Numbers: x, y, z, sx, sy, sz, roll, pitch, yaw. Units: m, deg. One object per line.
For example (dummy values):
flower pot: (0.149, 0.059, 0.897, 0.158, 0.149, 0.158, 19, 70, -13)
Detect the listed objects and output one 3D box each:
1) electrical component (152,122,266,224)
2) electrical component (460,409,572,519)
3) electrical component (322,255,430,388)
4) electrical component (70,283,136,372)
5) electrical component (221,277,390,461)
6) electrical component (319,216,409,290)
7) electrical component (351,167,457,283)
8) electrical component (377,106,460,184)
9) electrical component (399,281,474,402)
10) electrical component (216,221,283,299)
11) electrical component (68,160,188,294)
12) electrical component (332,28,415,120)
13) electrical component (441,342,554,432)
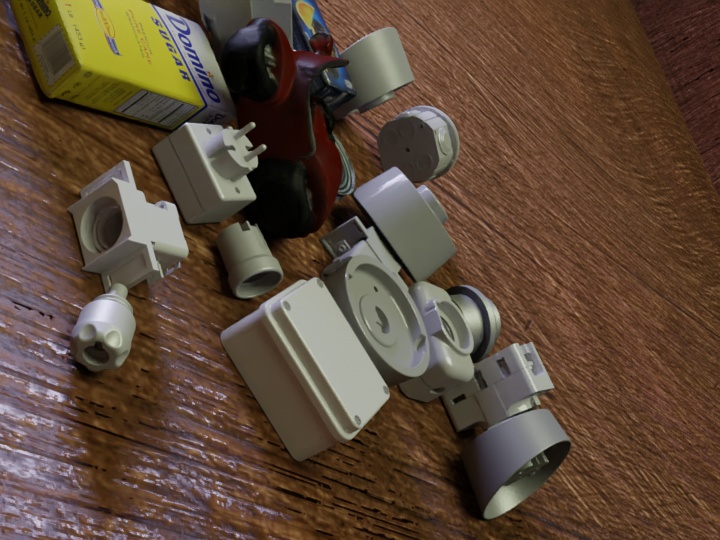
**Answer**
electrical component: (-0.103, -0.081, 0.801, 0.047, 0.077, 0.065, -9, 71, -62)
electrical component: (0.139, 0.168, 0.948, 0.099, 0.099, 0.064, 14, 44, -56)
electrical component: (0.000, 0.049, 0.864, 0.108, 0.060, 0.108, 42, 31, -32)
electrical component: (-0.152, 0.031, 0.646, 0.035, 0.035, 0.061, 45, 27, -27)
electrical component: (-0.037, 0.070, 0.780, 0.113, 0.057, 0.078, 58, 26, -2)
electrical component: (0.000, 0.000, 0.937, 0.081, 0.042, 0.063, 54, 28, -10)
electrical component: (0.047, -0.046, 0.998, 0.108, 0.060, 0.108, 54, -1, 1)
electrical component: (0.061, -0.131, 1.141, 0.080, 0.080, 0.051, 59, 31, 0)
electrical component: (0.061, 0.062, 0.960, 0.054, 0.059, 0.095, 22, 44, -51)
electrical component: (-0.084, -0.008, 0.802, 0.040, 0.040, 0.046, 15, 44, -55)
electrical component: (-0.149, -0.024, 0.701, 0.064, 0.042, 0.081, 18, 48, -58)
electrical component: (0.005, -0.195, 1.087, 0.064, 0.099, 0.099, 63, 26, -6)
electrical component: (0.126, 0.111, 0.988, 0.050, 0.089, 0.055, 3, 59, -59)
